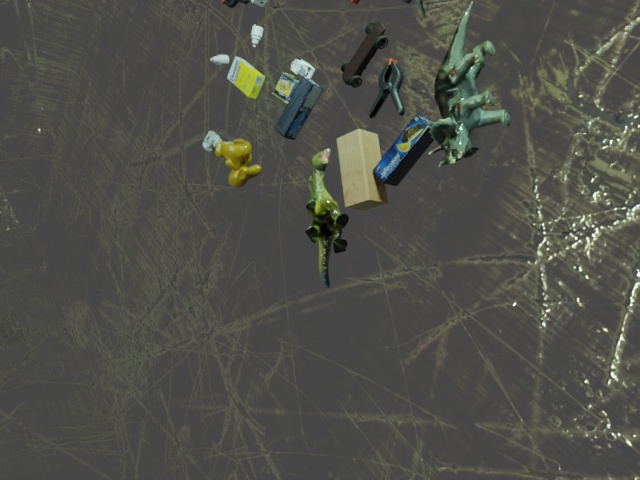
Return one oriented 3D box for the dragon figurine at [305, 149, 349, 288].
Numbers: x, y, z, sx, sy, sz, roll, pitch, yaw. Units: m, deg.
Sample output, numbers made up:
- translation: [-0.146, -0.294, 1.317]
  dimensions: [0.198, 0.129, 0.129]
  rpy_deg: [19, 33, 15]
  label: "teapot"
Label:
- translation: [0.005, -0.078, 1.545]
  dimensions: [0.122, 0.401, 0.248]
  rpy_deg: [-2, 36, -8]
  label: "dragon figurine"
